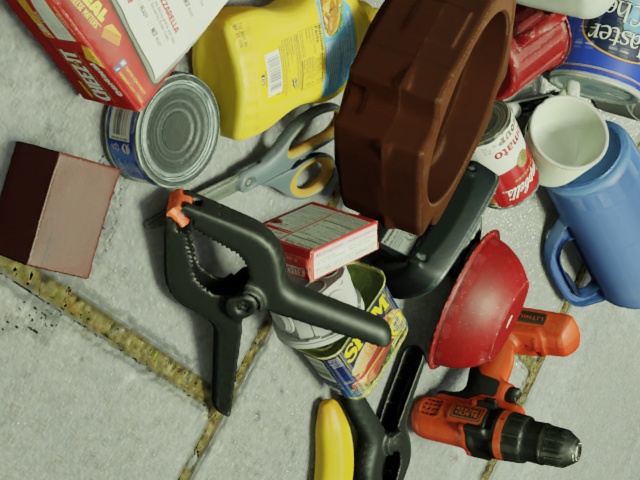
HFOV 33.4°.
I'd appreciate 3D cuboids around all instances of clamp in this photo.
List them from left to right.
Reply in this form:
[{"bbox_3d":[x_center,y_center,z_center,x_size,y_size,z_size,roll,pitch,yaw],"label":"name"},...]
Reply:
[{"bbox_3d":[-0.065,0.050,0.838,0.165,0.036,0.209,-32,120,17],"label":"clamp"},{"bbox_3d":[0.069,0.191,1.081,0.120,0.039,0.171,-27,126,-35],"label":"clamp"}]

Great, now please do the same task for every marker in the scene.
[{"bbox_3d":[0.237,-0.148,1.171,0.120,0.020,0.020,-18,116,-45],"label":"marker"}]

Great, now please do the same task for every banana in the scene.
[{"bbox_3d":[-0.001,0.250,1.019,0.069,0.037,0.198,20,88,-51],"label":"banana"}]

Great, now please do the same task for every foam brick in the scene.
[{"bbox_3d":[-0.177,-0.020,0.704,0.052,0.051,0.078,18,88,-49],"label":"foam brick"}]

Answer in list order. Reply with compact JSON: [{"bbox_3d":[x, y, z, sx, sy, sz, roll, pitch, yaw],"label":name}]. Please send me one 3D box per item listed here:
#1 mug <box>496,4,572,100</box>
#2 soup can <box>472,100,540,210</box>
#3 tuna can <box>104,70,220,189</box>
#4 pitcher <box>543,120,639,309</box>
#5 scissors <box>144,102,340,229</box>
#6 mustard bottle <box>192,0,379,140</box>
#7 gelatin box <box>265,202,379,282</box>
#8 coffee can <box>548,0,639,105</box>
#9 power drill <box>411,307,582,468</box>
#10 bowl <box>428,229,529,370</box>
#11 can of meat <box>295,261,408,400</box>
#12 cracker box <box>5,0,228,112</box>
[{"bbox_3d":[0.189,-0.191,1.029,0.081,0.117,0.093,-38,100,-29],"label":"mug"},{"bbox_3d":[0.176,-0.088,1.083,0.068,0.069,0.102,-56,137,-20],"label":"soup can"},{"bbox_3d":[-0.112,-0.081,0.770,0.085,0.034,0.086,-22,119,-47],"label":"tuna can"},{"bbox_3d":[0.342,-0.024,1.267,0.242,0.145,0.149,47,55,-43],"label":"pitcher"},{"bbox_3d":[-0.052,-0.040,0.869,0.201,0.016,0.096,-38,145,-21],"label":"scissors"},{"bbox_3d":[-0.013,-0.152,0.843,0.191,0.058,0.096,-30,125,-40],"label":"mustard bottle"},{"bbox_3d":[-0.006,0.001,0.895,0.089,0.073,0.030,-26,123,-43],"label":"gelatin box"},{"bbox_3d":[0.321,-0.231,1.173,0.102,0.103,0.140,17,90,-51],"label":"coffee can"},{"bbox_3d":[0.211,0.154,1.135,0.187,0.185,0.057,-52,137,-38],"label":"power drill"},{"bbox_3d":[0.172,0.073,1.103,0.162,0.055,0.162,-52,158,-32],"label":"bowl"},{"bbox_3d":[0.031,0.085,0.983,0.102,0.058,0.084,-55,140,-20],"label":"can of meat"},{"bbox_3d":[-0.117,-0.217,0.689,0.213,0.072,0.164,-57,139,-21],"label":"cracker box"}]
